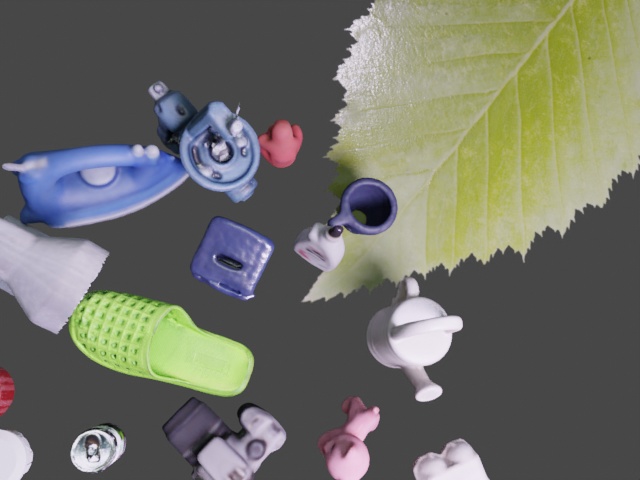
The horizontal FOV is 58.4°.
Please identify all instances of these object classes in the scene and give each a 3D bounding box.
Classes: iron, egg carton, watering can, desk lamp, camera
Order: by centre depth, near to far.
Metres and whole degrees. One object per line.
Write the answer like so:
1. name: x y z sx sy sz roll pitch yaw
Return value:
1. desk lamp: -0.376 0.034 0.745 0.203 0.213 0.118 28 72 -4
2. camera: -0.139 0.275 0.796 0.137 0.100 0.143 46 72 2
3. iron: -0.314 -0.104 0.829 0.259 0.141 0.118 -14 80 -15
4. watering can: 0.145 0.142 0.841 0.101 0.194 0.173 -25 83 -16
5. egg carton: 0.206 0.384 0.860 0.107 0.069 0.150 -19 81 -16

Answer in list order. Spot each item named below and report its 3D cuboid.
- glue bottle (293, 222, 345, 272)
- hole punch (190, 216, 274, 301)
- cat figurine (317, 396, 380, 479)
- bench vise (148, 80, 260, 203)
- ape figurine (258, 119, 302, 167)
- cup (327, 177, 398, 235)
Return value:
1. glue bottle: 0.008 0.003 0.856 0.078 0.173 0.037 30 72 -3
2. hole punch: -0.131 0.030 0.863 0.109 0.091 0.101 25 73 -5
3. cat figurine: 0.047 0.292 0.823 0.067 0.117 0.128 35 72 -2
4. bench vise: -0.176 -0.154 0.830 0.207 0.219 0.121 28 73 -4
5. ape figurine: -0.063 -0.163 0.924 0.078 0.092 0.076 0 76 -12
6. cup: 0.057 -0.038 0.918 0.118 0.095 0.091 -27 83 -17
